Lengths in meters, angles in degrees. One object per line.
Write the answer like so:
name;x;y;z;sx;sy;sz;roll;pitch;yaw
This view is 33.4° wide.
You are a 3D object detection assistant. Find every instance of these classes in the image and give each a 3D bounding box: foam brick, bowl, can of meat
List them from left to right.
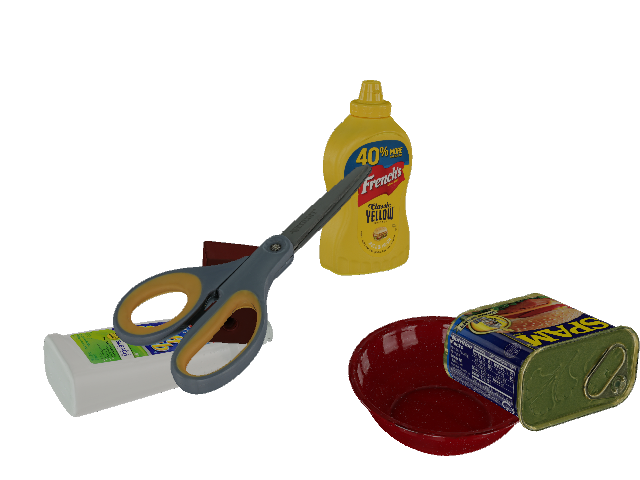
foam brick;-0.080;0.045;0.941;0.053;0.078;0.051;4;14;-10
bowl;0.104;0.132;0.909;0.162;0.055;0.162;0;32;0
can of meat;0.145;0.077;0.713;0.101;0.057;0.084;-10;20;-29

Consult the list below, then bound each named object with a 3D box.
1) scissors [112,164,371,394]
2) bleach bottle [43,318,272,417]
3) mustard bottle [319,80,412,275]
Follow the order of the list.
scissors;-0.047;0.009;0.624;0.096;0.016;0.201;11;44;18
bleach bottle;-0.174;0.124;1.200;0.250;0.068;0.103;-12;31;-29
mustard bottle;0.048;-0.065;1.074;0.096;0.192;0.058;-8;19;-29
